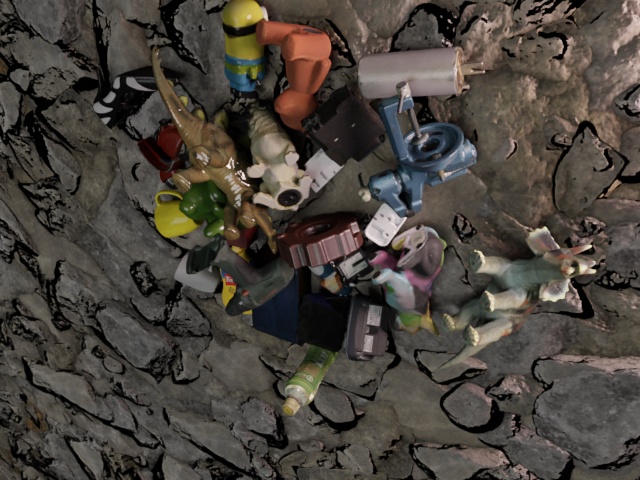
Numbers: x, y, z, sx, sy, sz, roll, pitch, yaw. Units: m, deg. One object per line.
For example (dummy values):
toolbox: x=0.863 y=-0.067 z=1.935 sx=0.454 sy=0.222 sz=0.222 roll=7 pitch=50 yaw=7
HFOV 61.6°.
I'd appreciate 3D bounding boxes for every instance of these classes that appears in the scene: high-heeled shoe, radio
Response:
high-heeled shoe: x=-0.400 y=-0.300 z=1.172 sx=0.249 sy=0.086 sz=0.145 roll=13 pitch=127 yaw=24
radio: x=-0.094 y=0.127 z=1.282 sx=0.131 sy=0.073 sz=0.229 roll=13 pitch=122 yaw=20

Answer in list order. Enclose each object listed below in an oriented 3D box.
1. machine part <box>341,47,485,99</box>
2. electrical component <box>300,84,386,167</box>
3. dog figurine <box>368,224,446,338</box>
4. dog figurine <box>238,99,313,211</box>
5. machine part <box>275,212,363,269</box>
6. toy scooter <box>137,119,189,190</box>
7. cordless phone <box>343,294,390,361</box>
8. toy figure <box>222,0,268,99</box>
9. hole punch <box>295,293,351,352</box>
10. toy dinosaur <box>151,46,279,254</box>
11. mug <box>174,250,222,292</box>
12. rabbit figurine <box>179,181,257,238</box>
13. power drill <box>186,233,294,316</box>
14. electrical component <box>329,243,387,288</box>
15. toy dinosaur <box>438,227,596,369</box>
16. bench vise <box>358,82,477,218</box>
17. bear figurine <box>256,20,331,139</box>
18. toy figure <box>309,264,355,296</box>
machine part: x=0.154 y=-0.281 z=0.913 sx=0.243 sy=0.079 sz=0.079 roll=2 pitch=119 yaw=24
electrical component: x=0.050 y=-0.202 z=0.984 sx=0.115 sy=0.058 sz=0.134 roll=-37 pitch=134 yaw=25
dog figurine: x=0.202 y=0.099 z=1.097 sx=0.191 sy=0.109 sz=0.219 roll=-34 pitch=118 yaw=11
dog figurine: x=-0.092 y=-0.168 z=1.074 sx=0.121 sy=0.191 sz=0.172 roll=-12 pitch=139 yaw=-5
machine part: x=-0.002 y=-0.003 z=1.094 sx=0.180 sy=0.179 sz=0.056 roll=-4 pitch=113 yaw=28
toy scooter: x=-0.344 y=-0.207 z=1.203 sx=0.135 sy=0.075 sz=0.184 roll=39 pitch=132 yaw=1
cordless phone: x=0.089 y=0.200 z=1.226 sx=0.089 sy=0.146 sz=0.184 roll=10 pitch=170 yaw=-8
toy figure: x=-0.140 y=-0.354 z=1.004 sx=0.082 sy=0.089 sz=0.180 roll=17 pitch=122 yaw=9
hole punch: x=0.010 y=0.180 z=1.236 sx=0.116 sy=0.092 sz=0.142 roll=15 pitch=120 yaw=11
toy dinosaur: x=-0.208 y=-0.166 z=1.076 sx=0.105 sy=0.198 sz=0.470 roll=-23 pitch=113 yaw=29
mug: x=-0.297 y=0.076 z=1.350 sx=0.107 sy=0.081 sz=0.109 roll=29 pitch=123 yaw=-5
rabbit figurine: x=-0.208 y=-0.077 z=1.177 sx=0.170 sy=0.159 sz=0.121 roll=19 pitch=116 yaw=2
power drill: x=-0.188 y=0.084 z=1.168 sx=0.232 sy=0.086 sz=0.207 roll=-29 pitch=127 yaw=30
electrical component: x=0.081 y=0.040 z=1.153 sx=0.119 sy=0.048 sz=0.074 roll=-37 pitch=104 yaw=-1
toy dinosaur: x=0.357 y=0.119 z=1.024 sx=0.192 sy=0.131 sz=0.404 roll=-5 pitch=143 yaw=-15
bench vise: x=0.151 y=-0.159 z=0.934 sx=0.224 sy=0.129 sz=0.240 roll=-14 pitch=132 yaw=16
bear figurine: x=-0.052 y=-0.287 z=0.983 sx=0.120 sy=0.132 sz=0.195 roll=43 pitch=129 yaw=34
toy figure: x=0.017 y=0.070 z=1.204 sx=0.154 sy=0.058 sz=0.064 roll=54 pitch=161 yaw=-13
